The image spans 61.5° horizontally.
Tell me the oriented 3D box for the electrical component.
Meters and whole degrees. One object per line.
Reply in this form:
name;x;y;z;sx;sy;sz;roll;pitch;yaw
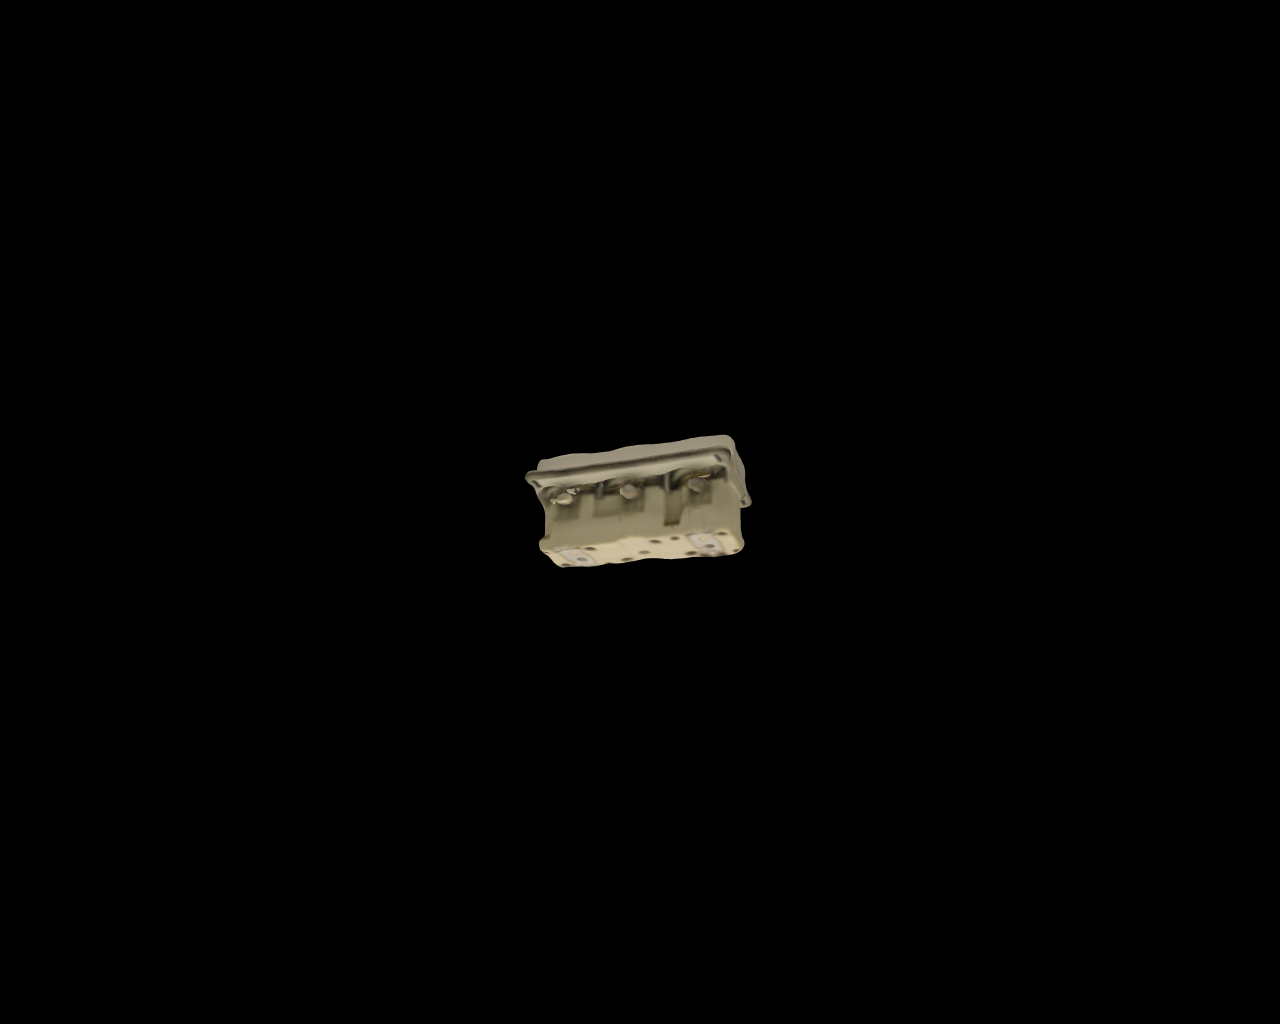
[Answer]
electrical component;0.001;-0.003;0.650;0.121;0.063;0.078;-6;-23;14
